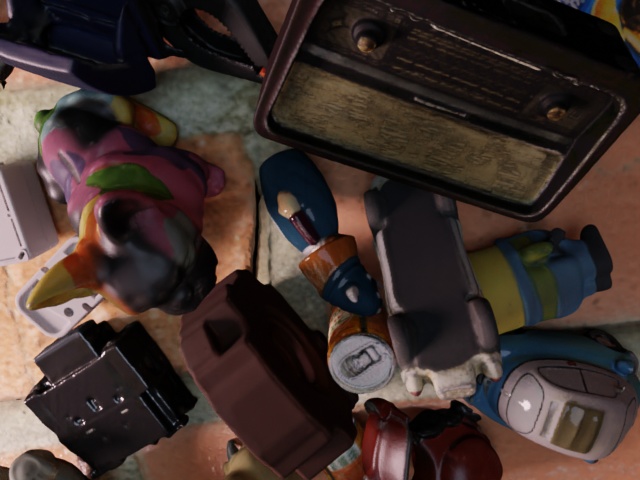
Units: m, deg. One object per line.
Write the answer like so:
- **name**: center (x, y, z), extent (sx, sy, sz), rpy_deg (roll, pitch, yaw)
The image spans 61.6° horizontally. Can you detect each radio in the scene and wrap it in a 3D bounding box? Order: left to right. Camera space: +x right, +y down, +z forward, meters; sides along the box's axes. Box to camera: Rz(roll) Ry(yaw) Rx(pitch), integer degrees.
- **radio**: center (0.083, -0.104, 0.359), extent (0.229, 0.073, 0.131), rpy_deg (15, 139, -13)

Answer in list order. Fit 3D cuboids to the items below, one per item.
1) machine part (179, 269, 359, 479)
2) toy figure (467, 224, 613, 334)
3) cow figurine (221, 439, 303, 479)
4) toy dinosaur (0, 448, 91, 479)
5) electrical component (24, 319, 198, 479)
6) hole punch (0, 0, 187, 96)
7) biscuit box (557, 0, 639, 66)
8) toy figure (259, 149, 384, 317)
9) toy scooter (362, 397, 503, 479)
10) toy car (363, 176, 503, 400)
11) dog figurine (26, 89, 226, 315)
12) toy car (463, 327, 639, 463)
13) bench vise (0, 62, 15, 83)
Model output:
- **machine part**: center (-0.037, 0.103, 0.442), extent (0.056, 0.179, 0.179), rpy_deg (-39, 100, 8)
- **toy figure**: center (0.154, 0.041, 0.458), extent (0.180, 0.089, 0.082), rpy_deg (-15, 99, 8)
- **cow figurine**: center (-0.079, 0.250, 0.480), extent (0.085, 0.195, 0.127), rpy_deg (-34, 74, 31)
- **toy dinosaur**: center (-0.229, 0.311, 0.523), extent (0.131, 0.192, 0.405), rpy_deg (-38, 82, -30)
- **electrical component**: center (-0.204, 0.144, 0.514), extent (0.115, 0.058, 0.134), rpy_deg (-33, 102, 8)
- **hole punch**: center (-0.185, -0.148, 0.390), extent (0.142, 0.115, 0.092), rpy_deg (17, 77, 7)
- **biscuit box**: center (0.181, -0.170, 0.392), extent (0.202, 0.063, 0.059), rpy_deg (17, 102, -17)
- **toy figure**: center (0.001, -0.002, 0.447), extent (0.058, 0.064, 0.154), rpy_deg (-43, 70, 52)
- **toy scooter**: center (0.090, 0.196, 0.486), extent (0.184, 0.075, 0.135), rpy_deg (-10, 95, -30)
- **toy car**: center (0.082, 0.023, 0.414), extent (0.074, 0.202, 0.056), rpy_deg (-13, 146, 8)
- **dog figurine**: center (-0.150, -0.031, 0.383), extent (0.191, 0.219, 0.108), rpy_deg (41, 99, -9)
- **toy car**: center (0.214, 0.137, 0.475), extent (0.162, 0.103, 0.109), rpy_deg (14, 104, -4)
- **bench vise**: center (-0.311, -0.231, 0.386), extent (0.223, 0.129, 0.240), rpy_deg (36, 110, -6)
